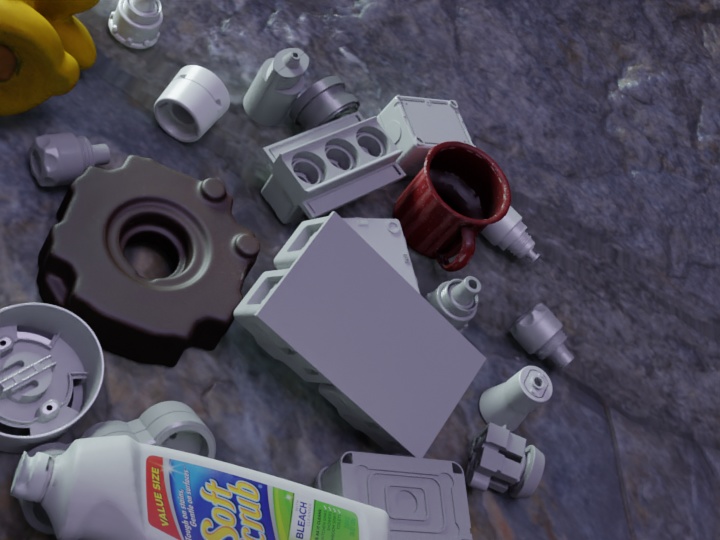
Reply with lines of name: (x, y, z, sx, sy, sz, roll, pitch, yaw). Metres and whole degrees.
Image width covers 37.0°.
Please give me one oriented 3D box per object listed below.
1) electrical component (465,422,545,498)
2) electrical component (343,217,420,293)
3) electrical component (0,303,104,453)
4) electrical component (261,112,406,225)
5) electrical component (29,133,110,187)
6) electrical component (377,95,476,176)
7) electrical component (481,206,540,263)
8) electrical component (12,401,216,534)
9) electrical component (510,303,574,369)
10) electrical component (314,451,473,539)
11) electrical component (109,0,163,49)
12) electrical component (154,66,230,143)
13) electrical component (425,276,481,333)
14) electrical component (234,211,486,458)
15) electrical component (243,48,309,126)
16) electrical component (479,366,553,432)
electrical component: (0.126, 0.168, 0.932, 0.055, 0.048, 0.066, 23, 52, -5)
electrical component: (0.000, 0.000, 0.965, 0.100, 0.048, 0.099, 0, 62, -29)
electrical component: (-0.240, 0.079, 0.771, 0.099, 0.064, 0.099, 14, 55, -21)
electrical component: (-0.028, -0.091, 0.998, 0.121, 0.063, 0.078, -27, 76, -38)
electrical component: (-0.240, -0.093, 0.895, 0.062, 0.043, 0.043, -13, 68, -36)
electrical component: (0.065, -0.131, 1.081, 0.096, 0.061, 0.061, -2, 62, -38)
electrical component: (0.148, -0.038, 1.077, 0.078, 0.040, 0.040, 45, 50, 3)
electrical component: (-0.180, 0.133, 0.774, 0.138, 0.074, 0.052, -18, 115, -23)
electrical component: (0.177, 0.066, 1.025, 0.062, 0.043, 0.043, 48, 50, 4)
electrical component: (0.024, 0.192, 0.851, 0.113, 0.057, 0.078, 10, 57, -24)
electrical component: (-0.203, -0.239, 0.995, 0.048, 0.062, 0.048, 14, 55, -21)
electrical component: (-0.153, -0.149, 0.972, 0.055, 0.055, 0.047, 35, 54, -5)
electrical component: (0.089, 0.029, 0.987, 0.048, 0.062, 0.048, 15, 53, -20)
electrical component: (0.000, 0.056, 0.881, 0.186, 0.060, 0.105, 44, 68, -20)
electrical component: (-0.076, -0.177, 1.014, 0.043, 0.081, 0.043, 14, 55, -21)
electrical component: (0.142, 0.113, 0.961, 0.044, 0.065, 0.044, 14, 55, -21)
